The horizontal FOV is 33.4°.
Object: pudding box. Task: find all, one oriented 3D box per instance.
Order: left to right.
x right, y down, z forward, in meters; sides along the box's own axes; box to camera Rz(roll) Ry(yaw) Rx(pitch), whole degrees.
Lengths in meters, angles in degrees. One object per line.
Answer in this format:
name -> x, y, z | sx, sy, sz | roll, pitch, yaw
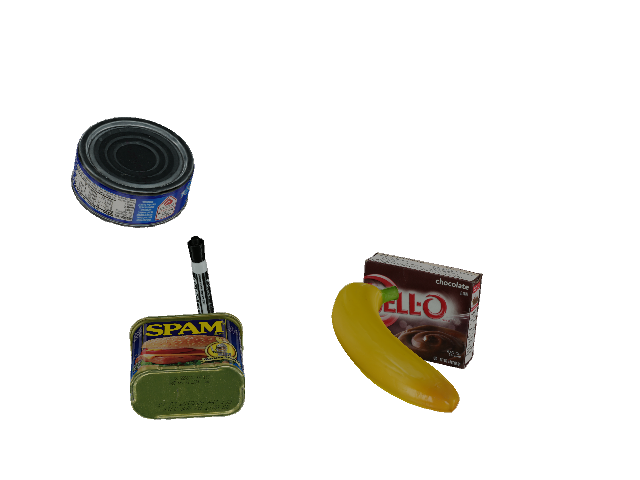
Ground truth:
pudding box -> 0.096, 0.067, 1.035 | 0.114, 0.090, 0.039 | 10, 19, 20

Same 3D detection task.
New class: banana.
banana -> 0.048, 0.073, 0.817 | 0.069, 0.037, 0.198 | -5, 24, -8

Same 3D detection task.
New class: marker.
marker -> -0.135, 0.049, 1.210 | 0.020, 0.121, 0.020 | -4, 30, 2

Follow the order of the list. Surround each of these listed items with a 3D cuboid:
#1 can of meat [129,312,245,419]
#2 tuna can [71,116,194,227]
can of meat -> -0.116, 0.110, 0.929 | 0.102, 0.057, 0.084 | -3, 28, -6
tuna can -> -0.135, -0.051, 0.771 | 0.086, 0.034, 0.086 | 11, 42, -11
